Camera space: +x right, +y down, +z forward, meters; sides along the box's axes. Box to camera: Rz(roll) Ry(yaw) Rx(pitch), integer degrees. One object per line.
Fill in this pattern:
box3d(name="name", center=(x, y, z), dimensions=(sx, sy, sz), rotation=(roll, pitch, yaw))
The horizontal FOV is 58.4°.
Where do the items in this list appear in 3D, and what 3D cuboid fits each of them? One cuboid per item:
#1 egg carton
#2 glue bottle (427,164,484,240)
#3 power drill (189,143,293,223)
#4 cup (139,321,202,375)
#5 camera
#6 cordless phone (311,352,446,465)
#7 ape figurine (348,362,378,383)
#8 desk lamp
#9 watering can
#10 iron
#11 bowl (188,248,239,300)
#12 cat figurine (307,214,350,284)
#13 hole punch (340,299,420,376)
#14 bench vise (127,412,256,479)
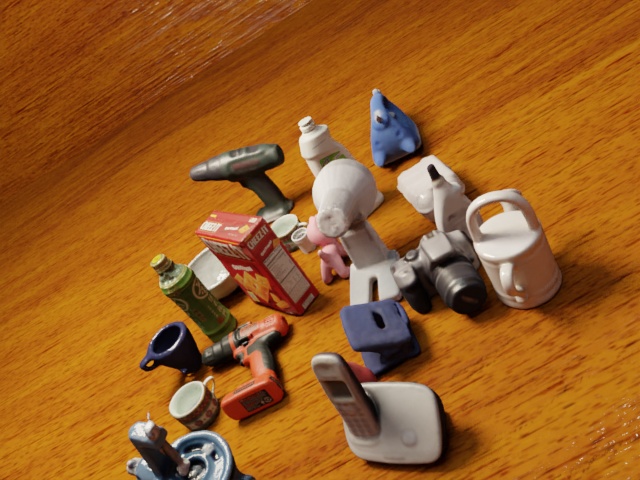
box3d(name="egg carton", center=(0.220, -0.105, 1.137), dimensions=(0.107, 0.070, 0.150), rotation=(-33, 33, 3))
box3d(name="glue bottle", center=(0.223, -0.064, 0.988), dimensions=(0.078, 0.174, 0.037), rotation=(-32, 33, 5))
box3d(name="power drill", center=(-0.170, -0.134, 1.389), dimensions=(0.229, 0.209, 0.075), rotation=(-24, 35, 17))
box3d(name="cup", center=(-0.287, 0.232, 1.134), dimensions=(0.118, 0.095, 0.091), rotation=(-43, 34, -12))
box3d(name="camera", center=(0.196, 0.058, 0.924), dimensions=(0.143, 0.101, 0.136), rotation=(-31, 33, 7))
box3d(name="cordless phone", center=(0.076, 0.214, 0.755), dimensions=(0.147, 0.185, 0.094), rotation=(-12, 39, 31))
box3d(name="ape figurine", center=(0.042, 0.213, 0.872), dimensions=(0.076, 0.092, 0.078), rotation=(-19, 36, 23))
box3d(name="desk lamp", center=(0.063, -0.017, 1.032), dimensions=(0.117, 0.214, 0.203), rotation=(-22, 35, 19))
box3d(name="watering can", center=(0.277, -0.002, 0.842), dimensions=(0.101, 0.195, 0.172), rotation=(-26, 34, 13))
box3d(name="iron", center=(0.155, -0.288, 1.359), dimensions=(0.118, 0.142, 0.258), rotation=(-23, 35, 17))
box3d(name="bowl", center=(-0.225, 0.079, 1.291), dimensions=(0.167, 0.075, 0.167), rotation=(-23, 35, 18))
box3d(name="cat figurine", center=(0.010, 0.004, 1.140), dimensions=(0.067, 0.118, 0.127), rotation=(-22, 35, 18))
box3d(name="hole punch", center=(0.094, 0.142, 0.916), dimensions=(0.101, 0.091, 0.108), rotation=(-30, 33, 7))
box3d(name="bench vise", center=(-0.225, 0.336, 0.833), dimensions=(0.207, 0.220, 0.121), rotation=(-22, 35, 18))
